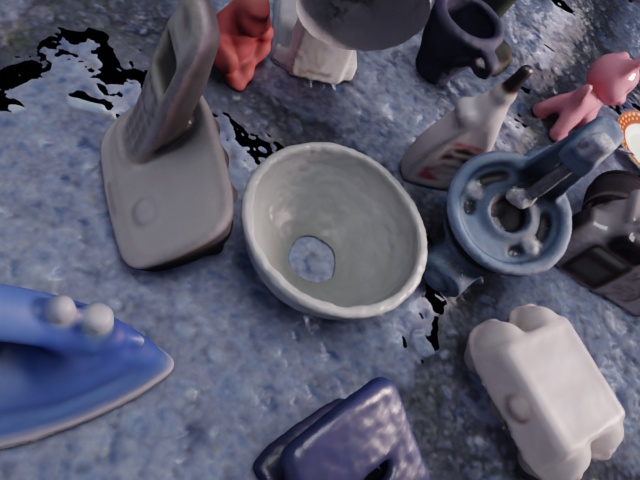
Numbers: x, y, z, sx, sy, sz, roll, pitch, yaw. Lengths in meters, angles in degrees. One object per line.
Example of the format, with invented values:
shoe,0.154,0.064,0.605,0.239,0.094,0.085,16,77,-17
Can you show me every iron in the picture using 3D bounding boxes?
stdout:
iron,-0.209,0.056,0.335,0.259,0.141,0.118,3,61,-22

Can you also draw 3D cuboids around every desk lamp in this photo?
desk lamp,0.023,-0.256,0.569,0.118,0.213,0.203,9,59,-19

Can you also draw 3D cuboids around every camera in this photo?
camera,0.347,-0.011,0.643,0.143,0.100,0.137,33,54,-4

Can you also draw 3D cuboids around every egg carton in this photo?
egg carton,0.198,0.135,0.513,0.107,0.069,0.150,-17,70,-30

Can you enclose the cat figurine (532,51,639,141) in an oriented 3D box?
cat figurine,0.359,-0.196,0.742,0.128,0.117,0.067,-26,75,-33

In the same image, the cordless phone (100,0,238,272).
cordless phone,-0.106,-0.072,0.426,0.094,0.185,0.147,-10,67,-28

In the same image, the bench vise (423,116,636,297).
bench vise,0.193,-0.060,0.529,0.121,0.219,0.207,32,55,-4

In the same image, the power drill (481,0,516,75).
power drill,0.255,-0.312,0.707,0.229,0.208,0.076,39,54,1

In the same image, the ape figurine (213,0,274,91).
ape figurine,-0.076,-0.210,0.574,0.078,0.092,0.076,-23,73,-32

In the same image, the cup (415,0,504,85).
cup,0.163,-0.223,0.685,0.092,0.095,0.117,-11,67,-28

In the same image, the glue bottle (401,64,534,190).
glue bottle,0.151,-0.111,0.568,0.078,0.173,0.037,5,60,-21

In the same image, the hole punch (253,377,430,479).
hole punch,0.025,0.165,0.407,0.109,0.091,0.101,-28,76,-33

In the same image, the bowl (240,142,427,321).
bowl,0.005,0.002,0.500,0.168,0.074,0.167,11,59,-18
